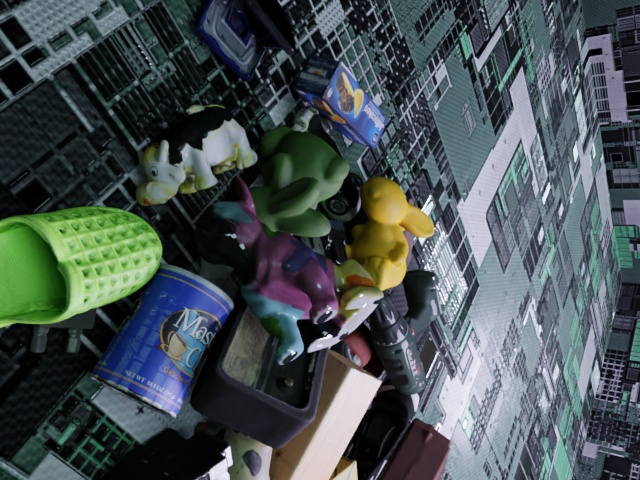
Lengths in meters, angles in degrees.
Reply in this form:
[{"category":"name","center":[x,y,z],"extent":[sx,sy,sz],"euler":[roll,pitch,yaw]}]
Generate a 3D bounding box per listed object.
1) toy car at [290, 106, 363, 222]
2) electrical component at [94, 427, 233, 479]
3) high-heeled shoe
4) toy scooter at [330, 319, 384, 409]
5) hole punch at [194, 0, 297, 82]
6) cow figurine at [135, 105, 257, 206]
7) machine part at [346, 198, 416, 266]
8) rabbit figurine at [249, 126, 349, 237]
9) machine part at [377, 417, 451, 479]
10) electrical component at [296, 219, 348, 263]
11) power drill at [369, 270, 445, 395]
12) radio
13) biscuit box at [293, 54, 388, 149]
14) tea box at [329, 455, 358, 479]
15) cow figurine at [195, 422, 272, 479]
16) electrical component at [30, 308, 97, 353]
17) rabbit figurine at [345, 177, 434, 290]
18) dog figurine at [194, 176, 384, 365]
[{"category":"toy car","center":[0.010,-0.117,0.858],"extent":[0.201,0.056,0.073],"euler":[59,43,-31]},{"category":"electrical component","center":[-0.168,0.273,0.616],"extent":[0.134,0.115,0.058],"euler":[-22,113,-48]},{"category":"high-heeled shoe","center":[0.105,0.339,0.961],"extent":[0.145,0.086,0.248],"euler":[7,104,-68]},{"category":"toy scooter","center":[0.073,0.198,0.942],"extent":[0.135,0.075,0.183],"euler":[-53,133,-35]},{"category":"hole punch","center":[-0.097,-0.288,0.707],"extent":[0.142,0.092,0.116],"euler":[40,32,-42]},{"category":"cow figurine","center":[-0.158,-0.105,0.642],"extent":[0.167,0.068,0.098],"euler":[-38,115,-47]},{"category":"machine part","center":[0.117,-0.014,0.998],"extent":[0.179,0.056,0.179],"euler":[-5,96,-49]},{"category":"rabbit figurine","center":[-0.047,-0.056,0.738],"extent":[0.170,0.159,0.121],"euler":[-42,135,-23]},{"category":"machine part","center":[0.149,0.442,0.968],"extent":[0.201,0.087,0.200],"euler":[-47,159,-40]},{"category":"electrical component","center":[-0.002,-0.003,0.834],"extent":[0.047,0.075,0.119],"euler":[10,55,-48]},{"category":"power drill","center":[0.155,0.137,0.943],"extent":[0.207,0.086,0.231],"euler":[-56,134,-54]},{"category":"radio","center":[-0.059,0.131,0.672],"extent":[0.131,0.073,0.230],"euler":[34,33,-12]},{"category":"biscuit box","center":[0.040,-0.213,0.851],"extent":[0.202,0.063,0.059],"euler":[26,90,-59]},{"category":"tea box","center":[0.006,0.429,0.855],"extent":[0.068,0.098,0.169],"euler":[-11,99,-51]},{"category":"cow figurine","center":[-0.096,0.270,0.695],"extent":[0.085,0.127,0.194],"euler":[-5,99,-54]},{"category":"electrical component","center":[-0.265,0.070,0.556],"extent":[0.063,0.021,0.094],"euler":[17,79,-50]},{"category":"rabbit figurine","center":[0.106,-0.016,0.859],"extent":[0.162,0.122,0.173],"euler":[-7,106,-32]},{"category":"dog figurine","center":[-0.048,0.024,0.651],"extent":[0.191,0.108,0.219],"euler":[-9,54,-52]}]
